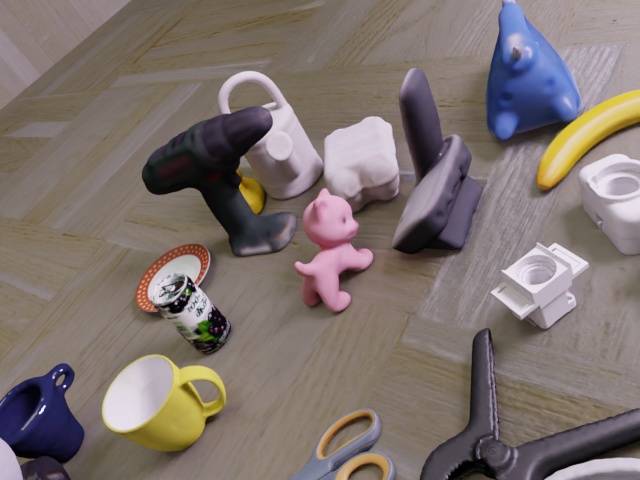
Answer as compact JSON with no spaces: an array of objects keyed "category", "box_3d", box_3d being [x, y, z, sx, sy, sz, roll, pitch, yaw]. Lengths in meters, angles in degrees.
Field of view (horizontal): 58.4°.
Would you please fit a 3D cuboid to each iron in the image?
[{"category":"iron","box_3d":[0.264,-0.251,0.763,0.118,0.142,0.258,-14,42,22]}]

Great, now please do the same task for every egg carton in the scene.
[{"category":"egg carton","box_3d":[0.058,-0.110,0.811,0.107,0.070,0.150,-19,40,16]}]

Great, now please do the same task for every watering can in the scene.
[{"category":"watering can","box_3d":[-0.074,-0.160,0.854,0.101,0.195,0.172,-47,40,-18]}]

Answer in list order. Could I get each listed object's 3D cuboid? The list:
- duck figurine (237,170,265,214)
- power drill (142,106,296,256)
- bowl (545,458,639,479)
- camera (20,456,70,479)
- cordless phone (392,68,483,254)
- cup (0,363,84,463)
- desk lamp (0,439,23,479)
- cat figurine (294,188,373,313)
[{"category":"duck figurine","box_3d":[-0.140,-0.087,0.907,0.077,0.086,0.104,-33,38,0]},{"category":"power drill","box_3d":[-0.120,-0.075,0.781,0.229,0.209,0.075,-8,44,27]},{"category":"bowl","box_3d":[0.198,0.227,0.347,0.167,0.075,0.167,-19,40,17]},{"category":"camera","box_3d":[-0.343,0.305,0.611,0.137,0.101,0.142,-37,38,-5]},{"category":"cordless phone","box_3d":[0.112,-0.087,0.654,0.093,0.186,0.148,-3,47,32]},{"category":"cup","box_3d":[-0.328,0.218,0.699,0.091,0.095,0.118,11,55,41]},{"category":"desk lamp","box_3d":[-0.275,0.274,0.505,0.202,0.214,0.118,14,57,43]},{"category":"cat figurine","box_3d":[0.006,0.002,0.685,0.067,0.118,0.128,3,50,37]}]
